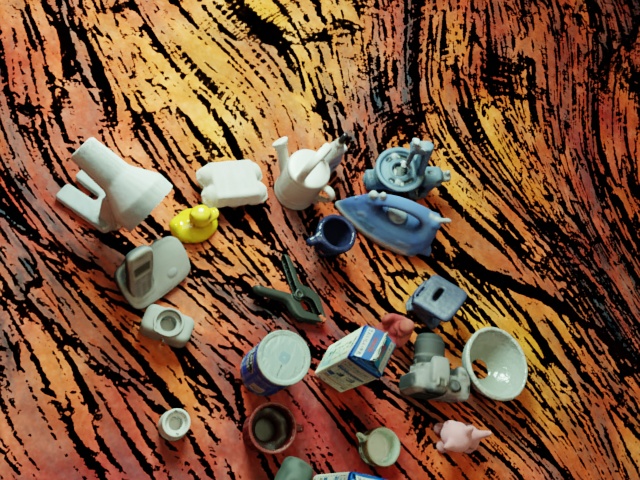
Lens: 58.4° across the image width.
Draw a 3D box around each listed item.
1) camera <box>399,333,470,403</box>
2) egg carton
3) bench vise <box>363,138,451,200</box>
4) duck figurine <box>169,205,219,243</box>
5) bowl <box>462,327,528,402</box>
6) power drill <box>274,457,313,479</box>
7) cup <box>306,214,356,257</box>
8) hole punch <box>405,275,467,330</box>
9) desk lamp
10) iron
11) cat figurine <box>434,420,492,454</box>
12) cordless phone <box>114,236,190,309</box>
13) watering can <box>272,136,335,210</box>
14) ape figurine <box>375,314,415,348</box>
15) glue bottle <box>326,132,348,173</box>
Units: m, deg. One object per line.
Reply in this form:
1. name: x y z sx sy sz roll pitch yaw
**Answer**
1. camera: 0.258 0.278 1.257 0.143 0.100 0.137 15 63 -16
2. egg carton: -0.194 -0.121 1.264 0.151 0.069 0.107 -10 72 -26
3. bench vise: 0.231 -0.185 1.379 0.208 0.219 0.121 -14 74 -27
4. duck figurine: -0.258 -0.041 1.193 0.105 0.086 0.077 -16 74 -27
5. bowl: 0.389 0.290 1.321 0.168 0.074 0.167 9 65 -19
6. power drill: -0.092 0.483 0.961 0.076 0.208 0.230 31 60 -7
7. cup: 0.012 0.005 1.279 0.118 0.094 0.091 -17 75 -27
8. hole punch: 0.269 0.139 1.328 0.101 0.091 0.109 44 59 1
9. desk lamp: -0.393 -0.093 1.086 0.203 0.213 0.118 35 59 -5
10. iron: 0.174 -0.061 1.347 0.259 0.141 0.119 22 61 -12
11. cat figurine: 0.299 0.414 1.205 0.128 0.117 0.067 4 66 -20
12. cordless phone: -0.310 0.043 1.077 0.094 0.184 0.148 47 59 2
13. watering can: -0.035 -0.154 1.271 0.173 0.193 0.101 23 61 -11
14. ape figurine: 0.176 0.196 1.265 0.076 0.092 0.078 2 67 -21
15. glue bottle: 0.029 -0.200 1.330 0.078 0.173 0.037 -28 80 -29
